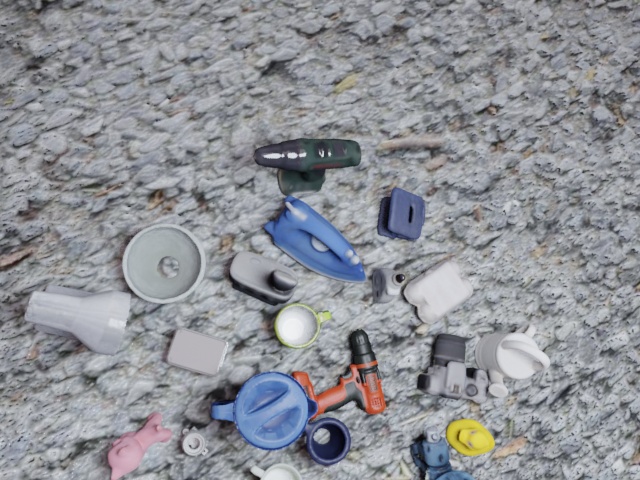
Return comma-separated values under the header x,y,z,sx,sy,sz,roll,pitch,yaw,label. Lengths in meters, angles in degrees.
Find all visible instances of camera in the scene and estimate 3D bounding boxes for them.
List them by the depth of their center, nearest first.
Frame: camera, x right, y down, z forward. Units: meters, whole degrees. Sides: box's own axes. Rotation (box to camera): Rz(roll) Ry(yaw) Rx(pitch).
x,y,z,sx,sy,sz,roll,pitch,yaw,label
0.299,0.280,1.254,0.143,0.100,0.137,11,77,-8,camera

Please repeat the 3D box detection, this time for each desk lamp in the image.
x,y,z,sx,sy,sz,roll,pitch,yaw,label
-0.454,0.146,1.084,0.203,0.213,0.118,13,77,-7,desk lamp

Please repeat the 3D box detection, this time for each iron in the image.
x,y,z,sx,sy,sz,roll,pitch,yaw,label
0.011,0.004,1.234,0.258,0.141,0.119,36,75,-2,iron

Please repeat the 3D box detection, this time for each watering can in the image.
x,y,z,sx,sy,sz,roll,pitch,yaw,label
0.418,0.257,1.232,0.101,0.194,0.173,16,77,-7,watering can

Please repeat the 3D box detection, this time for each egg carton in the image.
x,y,z,sx,sy,sz,roll,pitch,yaw,label
0.268,0.115,1.296,0.150,0.069,0.107,-34,86,-15,egg carton

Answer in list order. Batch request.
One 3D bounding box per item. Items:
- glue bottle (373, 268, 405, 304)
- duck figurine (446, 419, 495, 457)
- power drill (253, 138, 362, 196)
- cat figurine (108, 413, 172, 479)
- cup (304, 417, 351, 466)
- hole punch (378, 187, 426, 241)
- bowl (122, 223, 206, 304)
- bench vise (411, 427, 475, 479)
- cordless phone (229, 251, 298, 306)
x,y,z,sx,sy,sz,roll,pitch,yaw,label
0.151,0.092,1.226,0.037,0.173,0.078,3,79,-9,glue bottle
0.335,0.432,1.239,0.104,0.086,0.077,19,76,-6,duck figurine
-0.034,-0.159,1.223,0.230,0.208,0.075,-10,81,-12,power drill
-0.353,0.397,1.103,0.128,0.117,0.067,-37,87,-15,cat figurine
-0.001,0.402,1.178,0.118,0.095,0.092,31,75,-3,cup
0.193,-0.059,1.306,0.101,0.091,0.109,10,78,-8,hole punch
-0.322,0.053,1.198,0.167,0.074,0.167,2,79,-10,bowl
0.251,0.491,1.142,0.121,0.219,0.207,-32,86,-14,bench vise
-0.112,0.070,1.176,0.147,0.185,0.094,20,76,-6,cordless phone
